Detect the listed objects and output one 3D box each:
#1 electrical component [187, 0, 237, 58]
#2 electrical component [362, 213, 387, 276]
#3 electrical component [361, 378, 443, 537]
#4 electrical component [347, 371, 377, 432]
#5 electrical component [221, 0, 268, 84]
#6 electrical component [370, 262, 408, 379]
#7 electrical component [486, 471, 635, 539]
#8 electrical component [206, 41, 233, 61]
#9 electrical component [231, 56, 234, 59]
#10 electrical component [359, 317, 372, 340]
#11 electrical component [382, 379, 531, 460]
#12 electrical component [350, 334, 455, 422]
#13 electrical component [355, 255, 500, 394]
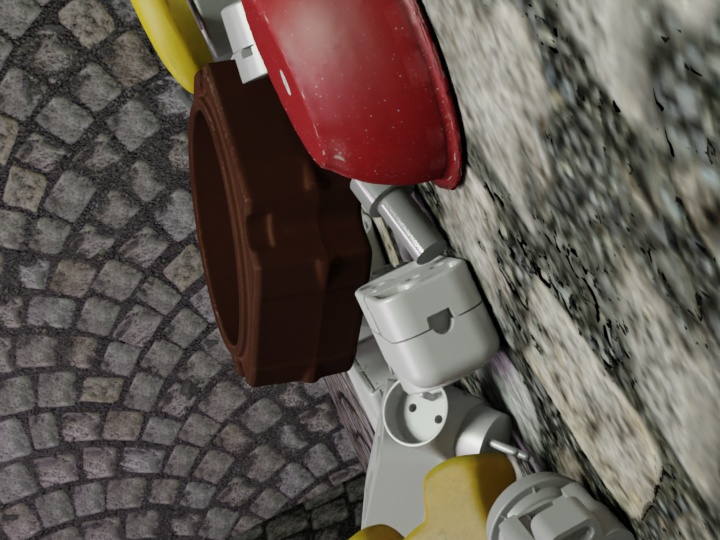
[{"bbox_3d":[-0.113,-0.235,0.798,0.108,0.056,0.108,61,173,28],"label":"electrical component"},{"bbox_3d":[0.000,0.000,0.841,0.043,0.043,0.081,56,170,54],"label":"electrical component"},{"bbox_3d":[0.037,0.141,0.752,0.078,0.057,0.113,-83,3,-54],"label":"electrical component"},{"bbox_3d":[0.034,0.115,0.949,0.113,0.057,0.078,65,174,-8],"label":"electrical component"},{"bbox_3d":[-0.057,-0.149,0.679,0.055,0.055,0.047,-147,36,-78],"label":"electrical component"},{"bbox_3d":[0.030,0.033,0.733,0.081,0.042,0.063,76,167,-58],"label":"electrical component"},{"bbox_3d":[0.096,0.133,0.514,0.057,0.058,0.078,49,163,59],"label":"electrical component"},{"bbox_3d":[-0.129,-0.227,0.933,0.108,0.060,0.108,63,174,13],"label":"electrical component"},{"bbox_3d":[-0.085,-0.161,0.909,0.045,0.045,0.055,63,174,13],"label":"electrical component"},{"bbox_3d":[0.003,0.029,0.912,0.065,0.047,0.077,65,174,-1],"label":"electrical component"},{"bbox_3d":[0.065,0.097,0.646,0.079,0.043,0.077,20,175,34],"label":"electrical component"},{"bbox_3d":[0.035,0.089,0.819,0.061,0.062,0.096,68,173,-26],"label":"electrical component"},{"bbox_3d":[0.038,0.030,0.597,0.059,0.054,0.095,65,174,-6],"label":"electrical component"}]
